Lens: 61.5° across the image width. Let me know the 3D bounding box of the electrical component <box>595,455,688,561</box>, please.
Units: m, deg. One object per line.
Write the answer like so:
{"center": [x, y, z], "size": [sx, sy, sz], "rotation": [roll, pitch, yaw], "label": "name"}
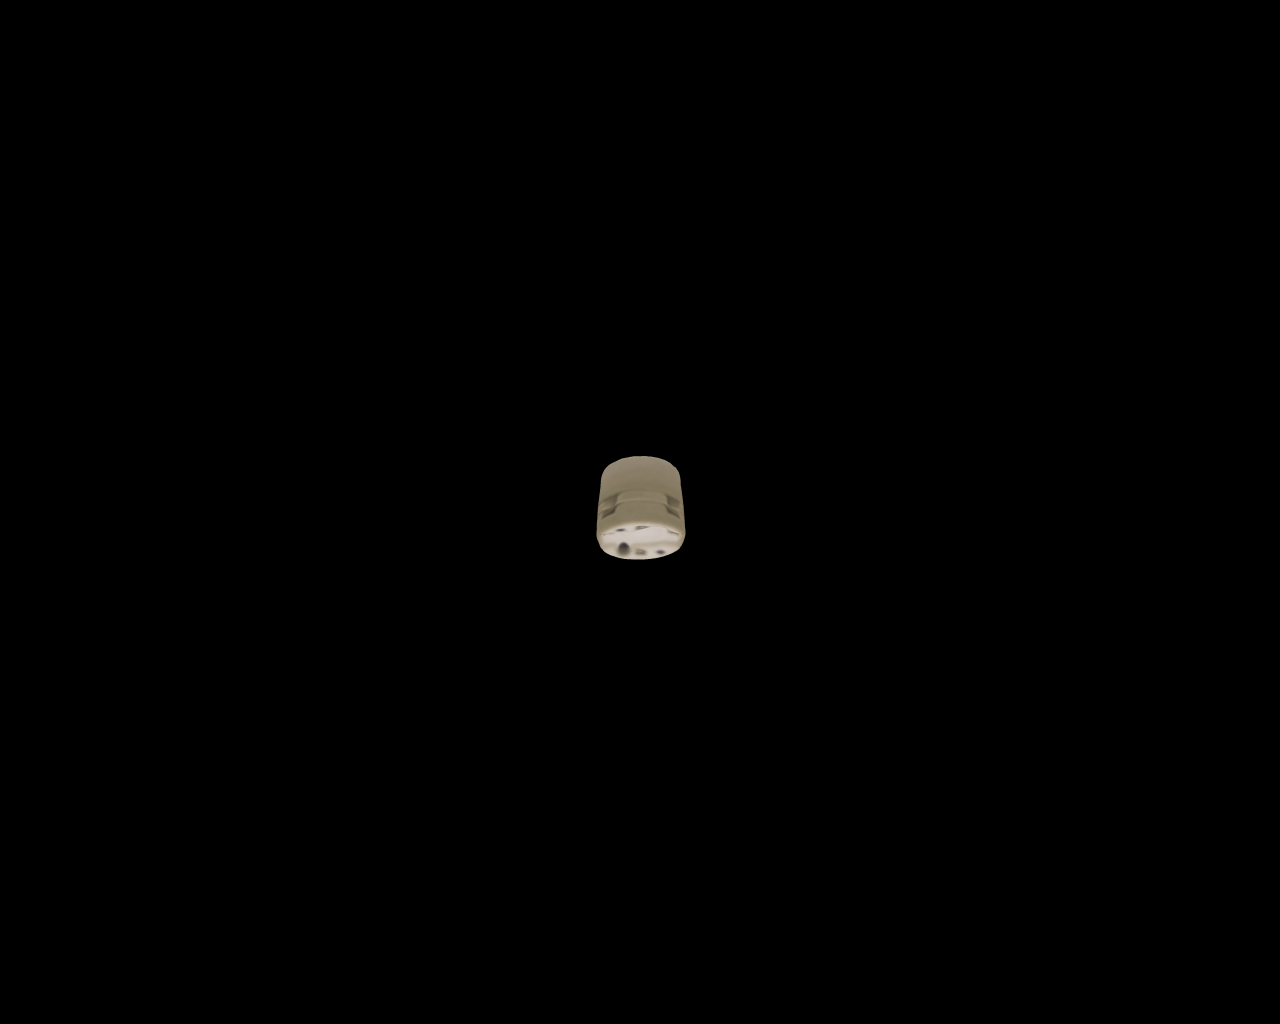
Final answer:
{"center": [0.001, -0.003, 0.650], "size": [0.055, 0.047, 0.055], "rotation": [0, -27, 0], "label": "electrical component"}
